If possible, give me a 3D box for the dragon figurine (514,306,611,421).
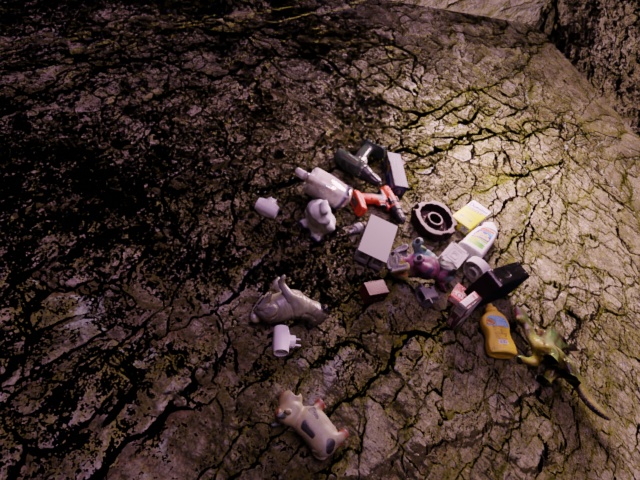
[{"bbox_3d":[0.789,0.381,1.700,0.411,0.120,0.247,42,40,4],"label":"dragon figurine"}]

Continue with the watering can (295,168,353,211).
[{"bbox_3d":[0.011,-0.183,1.792,0.223,0.103,0.350,30,6,-9],"label":"watering can"}]

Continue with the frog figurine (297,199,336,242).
[{"bbox_3d":[0.005,-0.088,1.748,0.123,0.156,0.140,-5,51,-28],"label":"frog figurine"}]
